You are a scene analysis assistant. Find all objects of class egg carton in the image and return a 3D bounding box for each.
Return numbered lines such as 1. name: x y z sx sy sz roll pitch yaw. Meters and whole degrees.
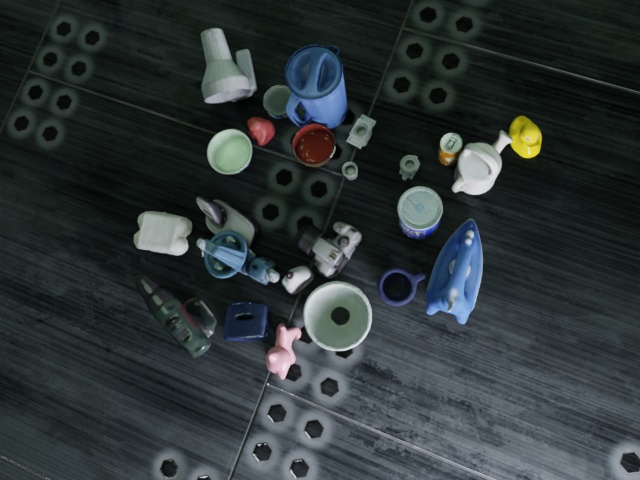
1. egg carton: -0.410 -0.019 1.500 0.150 0.069 0.107 8 82 10

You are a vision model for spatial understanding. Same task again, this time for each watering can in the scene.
1. watering can: 0.377 -0.184 1.345 0.100 0.194 0.173 23 85 12

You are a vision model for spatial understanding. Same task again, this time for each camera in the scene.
1. camera: 0.013 0.005 1.417 0.136 0.101 0.143 36 88 12

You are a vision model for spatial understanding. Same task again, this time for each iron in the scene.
1. iron: 0.327 0.060 1.341 0.118 0.141 0.258 15 83 11

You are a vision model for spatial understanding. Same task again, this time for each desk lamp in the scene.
1. desk lamp: -0.239 -0.431 1.466 0.118 0.214 0.203 -14 79 6

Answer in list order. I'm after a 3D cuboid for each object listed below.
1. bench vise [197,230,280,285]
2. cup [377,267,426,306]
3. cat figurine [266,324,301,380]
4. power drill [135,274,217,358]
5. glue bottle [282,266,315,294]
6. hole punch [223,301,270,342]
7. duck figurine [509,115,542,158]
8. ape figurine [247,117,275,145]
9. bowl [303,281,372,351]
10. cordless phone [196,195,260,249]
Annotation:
1. bench vise: -0.199 0.035 1.383 0.207 0.220 0.121 6 82 10
2. cup: 0.197 0.109 1.376 0.117 0.095 0.091 -25 78 4
3. cat figurine: -0.095 0.267 1.382 0.067 0.118 0.128 7 82 10
4. power drill: -0.335 0.182 1.385 0.075 0.208 0.229 -42 77 0
5. glue bottle: -0.060 0.092 1.377 0.078 0.173 0.037 -44 77 0
6. hole punch: -0.184 0.202 1.419 0.108 0.091 0.101 -4 80 8
7. duck figurine: 0.505 -0.260 1.394 0.077 0.086 0.104 -18 79 6
8. ape figurine: -0.160 -0.291 1.494 0.076 0.092 0.078 -10 79 7
9. bowl: 0.046 0.186 1.396 0.167 0.075 0.167 -1 81 8
10. cordless phone: -0.233 -0.047 1.419 0.147 0.185 0.094 31 87 12
